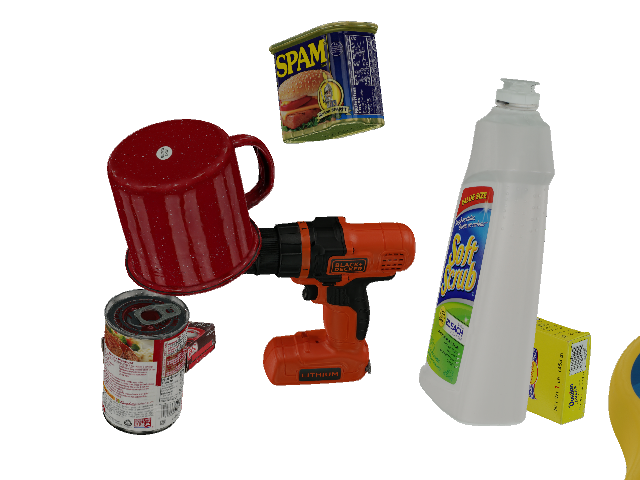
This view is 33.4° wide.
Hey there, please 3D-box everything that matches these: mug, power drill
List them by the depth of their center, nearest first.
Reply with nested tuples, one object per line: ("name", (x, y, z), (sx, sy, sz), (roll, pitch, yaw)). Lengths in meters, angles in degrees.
("mug", (-0.080, -0.030, 0.694), (0.117, 0.081, 0.093), (-28, 42, -22))
("power drill", (-0.011, 0.059, 1.016), (0.184, 0.188, 0.057), (-1, 44, -10))

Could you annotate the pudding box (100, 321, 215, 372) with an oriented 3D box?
("pudding box", (-0.196, 0.126, 1.298), (0.114, 0.039, 0.090), (2, 13, 17))

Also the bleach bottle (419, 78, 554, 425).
("bleach bottle", (0.129, 0.005, 0.799), (0.068, 0.251, 0.103), (2, 13, -15))

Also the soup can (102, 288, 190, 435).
("soup can", (-0.145, 0.101, 0.880), (0.068, 0.102, 0.068), (6, 30, -4))

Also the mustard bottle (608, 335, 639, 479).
("mustard bottle", (0.194, 0.093, 0.531), (0.096, 0.058, 0.191), (5, 40, 11))

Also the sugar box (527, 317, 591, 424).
("sugar box", (0.202, 0.122, 1.140), (0.048, 0.093, 0.177), (-9, 17, -41))

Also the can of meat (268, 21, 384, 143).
("can of meat", (0.006, -0.130, 0.898), (0.057, 0.084, 0.102), (-5, -2, -38))
